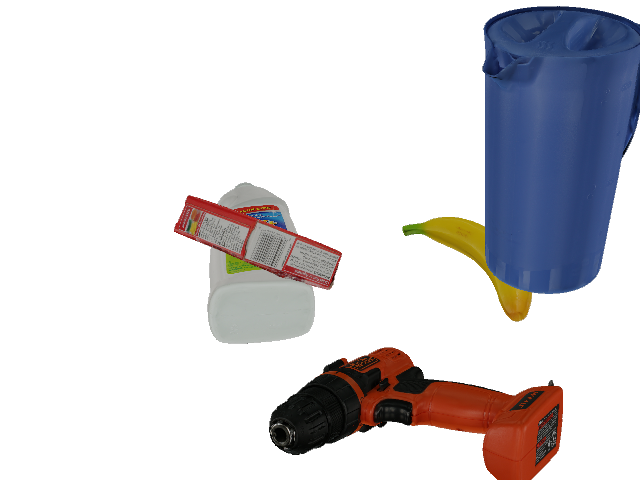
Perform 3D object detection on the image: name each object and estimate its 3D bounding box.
[{"bbox_3d":[0.076,0.133,0.810,0.188,0.057,0.184,10,16,30],"label":"power drill"},{"bbox_3d":[-0.041,0.002,0.712,0.073,0.030,0.089,21,-1,43],"label":"gelatin box"},{"bbox_3d":[-0.072,0.008,1.078,0.102,0.068,0.251,-3,29,-9],"label":"bleach bottle"},{"bbox_3d":[0.167,0.021,1.103,0.069,0.037,0.198,-35,39,-13],"label":"banana"},{"bbox_3d":[0.216,-0.082,0.959,0.149,0.243,0.145,3,31,9],"label":"pitcher"}]
